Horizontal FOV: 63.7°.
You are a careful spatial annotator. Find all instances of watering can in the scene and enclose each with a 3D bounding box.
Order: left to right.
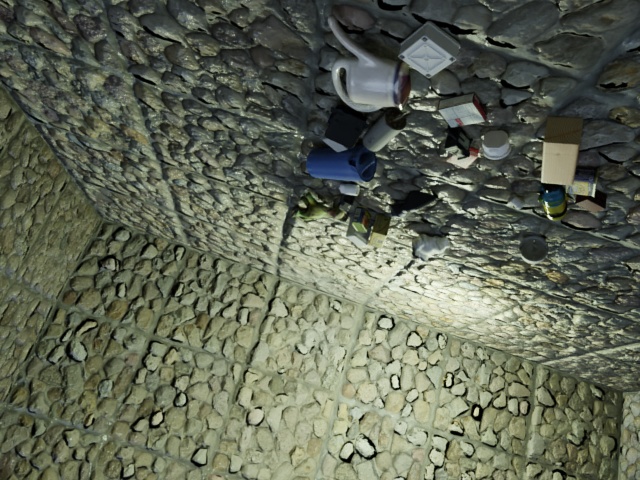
[{"bbox_3d":[0.133,-0.454,1.383,0.225,0.106,0.341,11,158,16],"label":"watering can"}]

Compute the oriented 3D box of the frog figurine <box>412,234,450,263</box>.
[{"bbox_3d":[0.498,0.018,2.321,0.136,0.125,0.157,38,116,-23],"label":"frog figurine"}]

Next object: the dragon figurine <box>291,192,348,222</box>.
[{"bbox_3d":[0.007,-0.118,2.343,0.242,0.123,0.409,20,177,-9],"label":"dragon figurine"}]
